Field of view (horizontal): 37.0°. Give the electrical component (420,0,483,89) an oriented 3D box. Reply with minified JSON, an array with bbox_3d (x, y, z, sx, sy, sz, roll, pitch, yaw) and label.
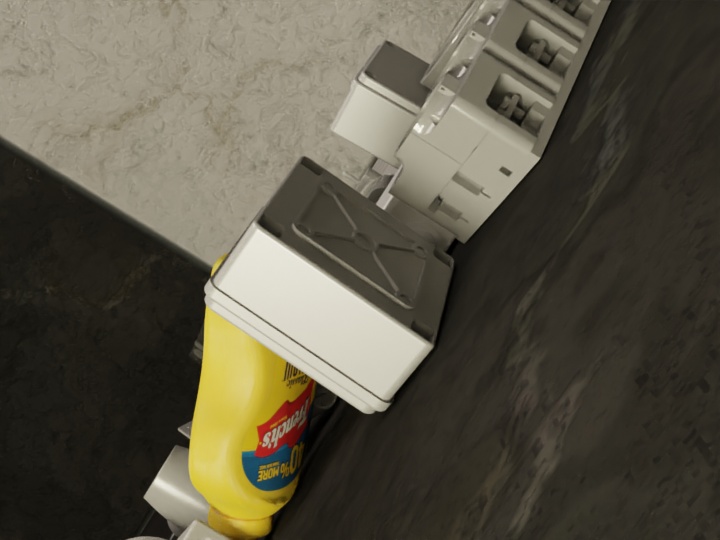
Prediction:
[{"bbox_3d":[0.102,-0.172,0.833,0.108,0.060,0.108,-55,5,7],"label":"electrical component"}]

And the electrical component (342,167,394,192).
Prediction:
[{"bbox_3d":[0.015,-0.077,1.067,0.047,0.076,0.083,-58,4,3],"label":"electrical component"}]

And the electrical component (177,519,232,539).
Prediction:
[{"bbox_3d":[-0.104,0.198,0.642,0.076,0.047,0.065,-51,7,51],"label":"electrical component"}]

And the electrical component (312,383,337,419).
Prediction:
[{"bbox_3d":[-0.065,0.097,0.739,0.077,0.044,0.079,-27,14,32],"label":"electrical component"}]

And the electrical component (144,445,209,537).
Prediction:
[{"bbox_3d":[-0.117,0.173,0.782,0.079,0.077,0.043,-54,5,48],"label":"electrical component"}]

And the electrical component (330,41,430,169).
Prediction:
[{"bbox_3d":[0.043,-0.126,0.874,0.056,0.109,0.108,-59,3,29],"label":"electrical component"}]

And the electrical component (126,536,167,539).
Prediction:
[{"bbox_3d":[-0.147,0.227,0.729,0.080,0.080,0.051,-57,10,11],"label":"electrical component"}]

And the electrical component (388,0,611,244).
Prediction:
[{"bbox_3d":[0.078,-0.104,0.622,0.150,0.062,0.089,-61,5,-37],"label":"electrical component"}]

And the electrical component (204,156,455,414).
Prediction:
[{"bbox_3d":[-0.012,0.005,0.564,0.056,0.109,0.108,-53,6,26],"label":"electrical component"}]

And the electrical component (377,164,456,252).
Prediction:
[{"bbox_3d":[0.031,-0.026,0.687,0.099,0.048,0.099,-57,4,11],"label":"electrical component"}]

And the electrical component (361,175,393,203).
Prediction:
[{"bbox_3d":[0.025,-0.041,0.826,0.078,0.058,0.057,-56,7,19],"label":"electrical component"}]
